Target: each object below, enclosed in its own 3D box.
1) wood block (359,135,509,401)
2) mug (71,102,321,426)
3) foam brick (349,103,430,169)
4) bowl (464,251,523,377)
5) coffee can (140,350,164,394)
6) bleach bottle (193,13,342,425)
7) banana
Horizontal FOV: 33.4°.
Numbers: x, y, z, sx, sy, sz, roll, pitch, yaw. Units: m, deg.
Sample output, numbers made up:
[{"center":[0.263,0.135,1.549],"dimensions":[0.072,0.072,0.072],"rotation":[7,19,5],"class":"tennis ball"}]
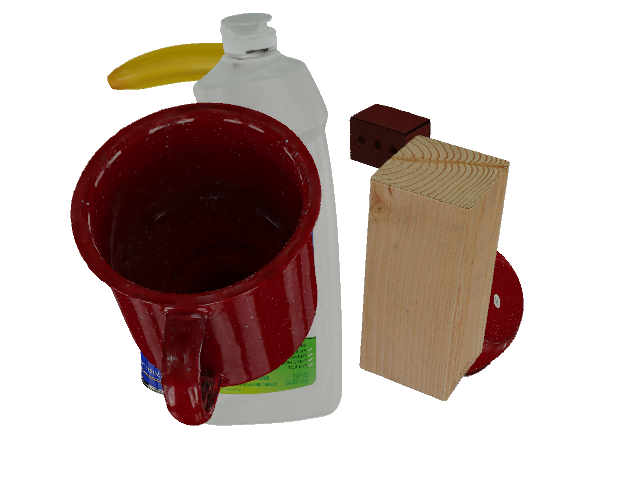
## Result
[{"center":[0.097,0.026,0.939],"dimensions":[0.091,0.206,0.090],"rotation":[20,39,24],"class":"wood block"},{"center":[-0.044,0.016,0.419],"dimensions":[0.093,0.117,0.081],"rotation":[-1,-34,4],"class":"mug"},{"center":[0.077,-0.113,1.187],"dimensions":[0.078,0.053,0.051],"rotation":[21,37,34],"class":"foam brick"},{"center":[0.169,0.067,1.153],"dimensions":[0.161,0.162,0.055],"rotation":[0,-5,-40],"class":"bowl"},{"center":[-0.103,0.048,0.900],"dimensions":[0.103,0.140,0.103],"rotation":[0,17,0],"class":"coffee can"},{"center":[-0.041,-0.010,0.650],"dimensions":[0.102,0.251,0.068],"rotation":[-4,24,1],"class":"bleach bottle"},{"center":[-0.109,-0.165,1.036],"dimensions":[0.198,0.037,0.069],"rotation":[9,45,19],"class":"banana"}]
